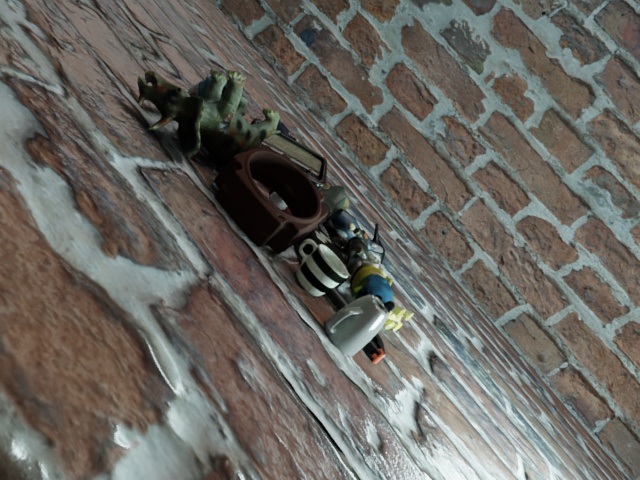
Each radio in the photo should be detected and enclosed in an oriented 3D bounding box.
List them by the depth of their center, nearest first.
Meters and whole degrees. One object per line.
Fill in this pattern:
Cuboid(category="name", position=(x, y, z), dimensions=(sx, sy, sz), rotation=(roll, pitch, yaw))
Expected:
Cuboid(category="radio", position=(-0.093, -0.202, 1.380), dimensions=(0.229, 0.073, 0.131), rotation=(26, 38, -22))

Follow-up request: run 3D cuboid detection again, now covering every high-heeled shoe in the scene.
Cuboid(category="high-heeled shoe", position=(0.089, 0.004, 1.597), dimensions=(0.249, 0.145, 0.086), rotation=(10, -6, -27))

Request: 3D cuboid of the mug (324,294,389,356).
Cuboid(category="mug", position=(0.066, 0.146, 0.989), dimensions=(0.109, 0.107, 0.081), rotation=(36, 17, -47))

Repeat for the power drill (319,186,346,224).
Cuboid(category="power drill", position=(-0.030, -0.142, 1.498), dimensions=(0.207, 0.086, 0.232), rotation=(43, 33, 12))

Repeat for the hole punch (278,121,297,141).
Cuboid(category="hole punch", position=(-0.143, -0.278, 1.512), dimensions=(0.092, 0.116, 0.142), rotation=(15, 34, -53))

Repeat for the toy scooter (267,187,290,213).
Cuboid(category="toy scooter", position=(-0.066, -0.089, 1.303), dimensions=(0.135, 0.075, 0.184), rotation=(50, 18, 6))

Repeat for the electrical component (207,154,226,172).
Cuboid(category="electrical component", position=(-0.206, -0.164, 1.183), dimensions=(0.063, 0.021, 0.094), rotation=(51, 18, 15))

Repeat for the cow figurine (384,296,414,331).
Cuboid(category="cow figurine", position=(0.157, 0.161, 1.300), dimensions=(0.098, 0.068, 0.167), rotation=(49, 10, 27))

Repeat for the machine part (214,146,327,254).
Cuboid(category="machine part", position=(-0.094, -0.087, 1.076), dimensions=(0.201, 0.087, 0.201), rotation=(50, 31, 3))

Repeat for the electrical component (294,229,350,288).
Cuboid(category="electrical component", position=(0.001, 0.034, 1.200), dimensions=(0.114, 0.058, 0.134), rotation=(43, 14, -28))

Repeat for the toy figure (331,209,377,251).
Cuboid(category="toy figure", position=(0.092, -0.019, 1.459), dimensions=(0.154, 0.058, 0.064), rotation=(47, 19, -20))

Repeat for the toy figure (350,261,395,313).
Cuboid(category="toy figure", position=(0.109, 0.107, 1.167), dimensions=(0.082, 0.089, 0.180), rotation=(55, 12, -22))

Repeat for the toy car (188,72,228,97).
Cuboid(category="toy car", position=(-0.256, -0.296, 1.213), dimensions=(0.103, 0.161, 0.109), rotation=(3, 27, 1))

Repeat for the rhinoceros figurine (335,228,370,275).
Cuboid(category="rhinoceros figurine", position=(0.094, 0.059, 1.329), dimensions=(0.112, 0.073, 0.190), rotation=(54, 20, -39))

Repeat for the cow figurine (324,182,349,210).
Cuboid(category="cow figurine", position=(0.035, -0.123, 1.686), dimensions=(0.127, 0.085, 0.194), rotation=(47, 12, 22))

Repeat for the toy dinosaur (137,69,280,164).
Cuboid(category="toy dinosaur", position=(-0.192, -0.226, 1.114), dimensions=(0.131, 0.192, 0.404), rotation=(25, -3, 28))

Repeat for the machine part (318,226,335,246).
Cuboid(category="machine part", position=(-0.003, -0.004, 1.329), dimensions=(0.084, 0.039, 0.139), rotation=(57, 11, 14))

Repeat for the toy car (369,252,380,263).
Cuboid(category="toy car", position=(0.130, 0.071, 1.488), dimensions=(0.073, 0.056, 0.202), rotation=(47, 14, -6))
